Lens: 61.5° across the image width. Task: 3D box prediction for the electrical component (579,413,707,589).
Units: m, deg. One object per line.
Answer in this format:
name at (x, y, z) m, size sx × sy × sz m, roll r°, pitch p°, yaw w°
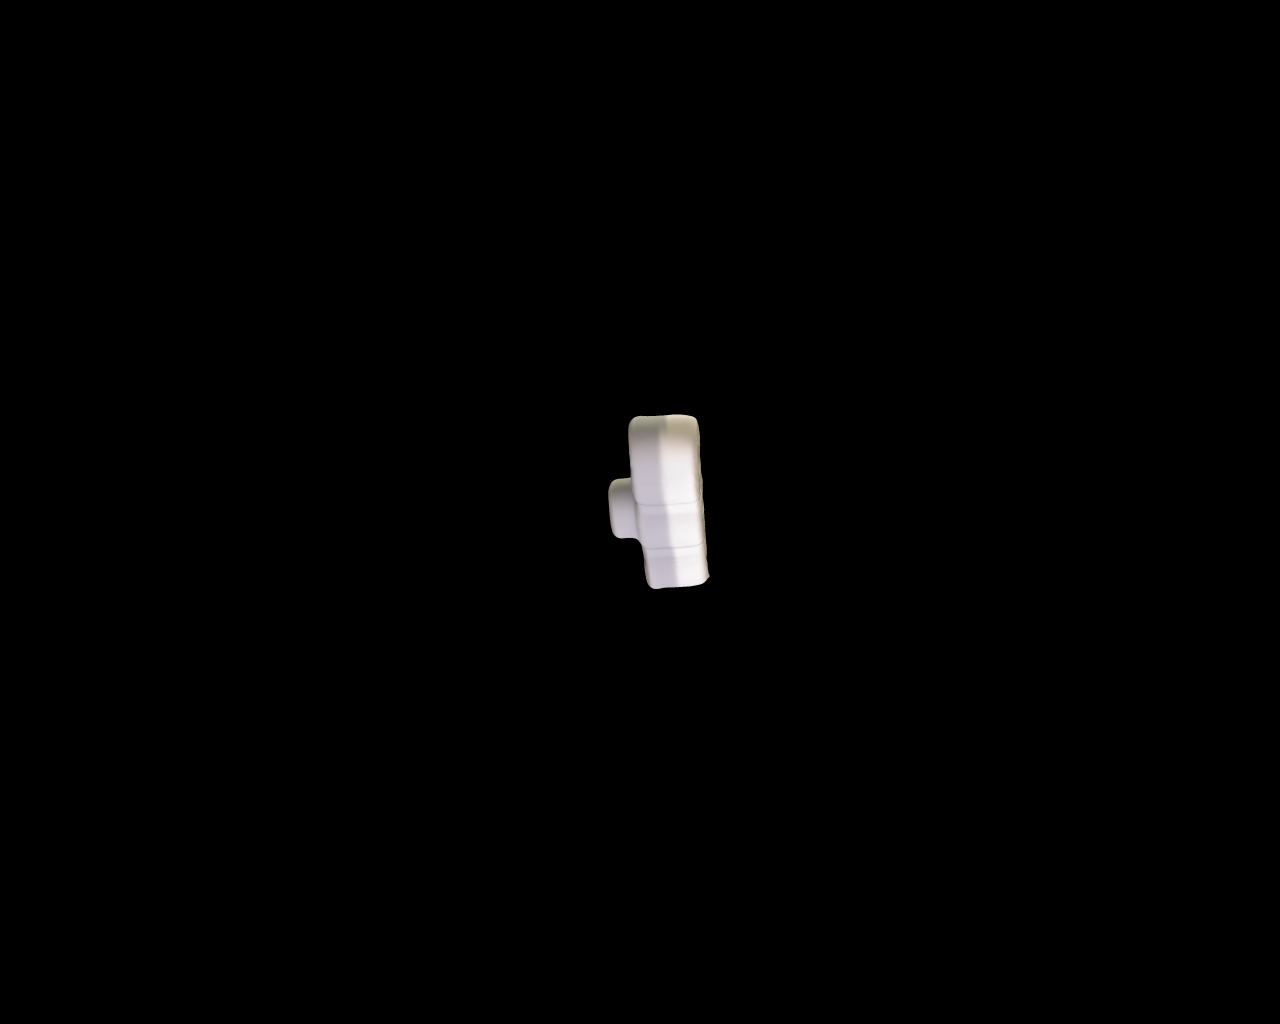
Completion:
electrical component at (0.001, -0.003, 0.650) m, size 0.074 × 0.052 × 0.138 m, roll -3°, pitch -37°, yaw 4°
